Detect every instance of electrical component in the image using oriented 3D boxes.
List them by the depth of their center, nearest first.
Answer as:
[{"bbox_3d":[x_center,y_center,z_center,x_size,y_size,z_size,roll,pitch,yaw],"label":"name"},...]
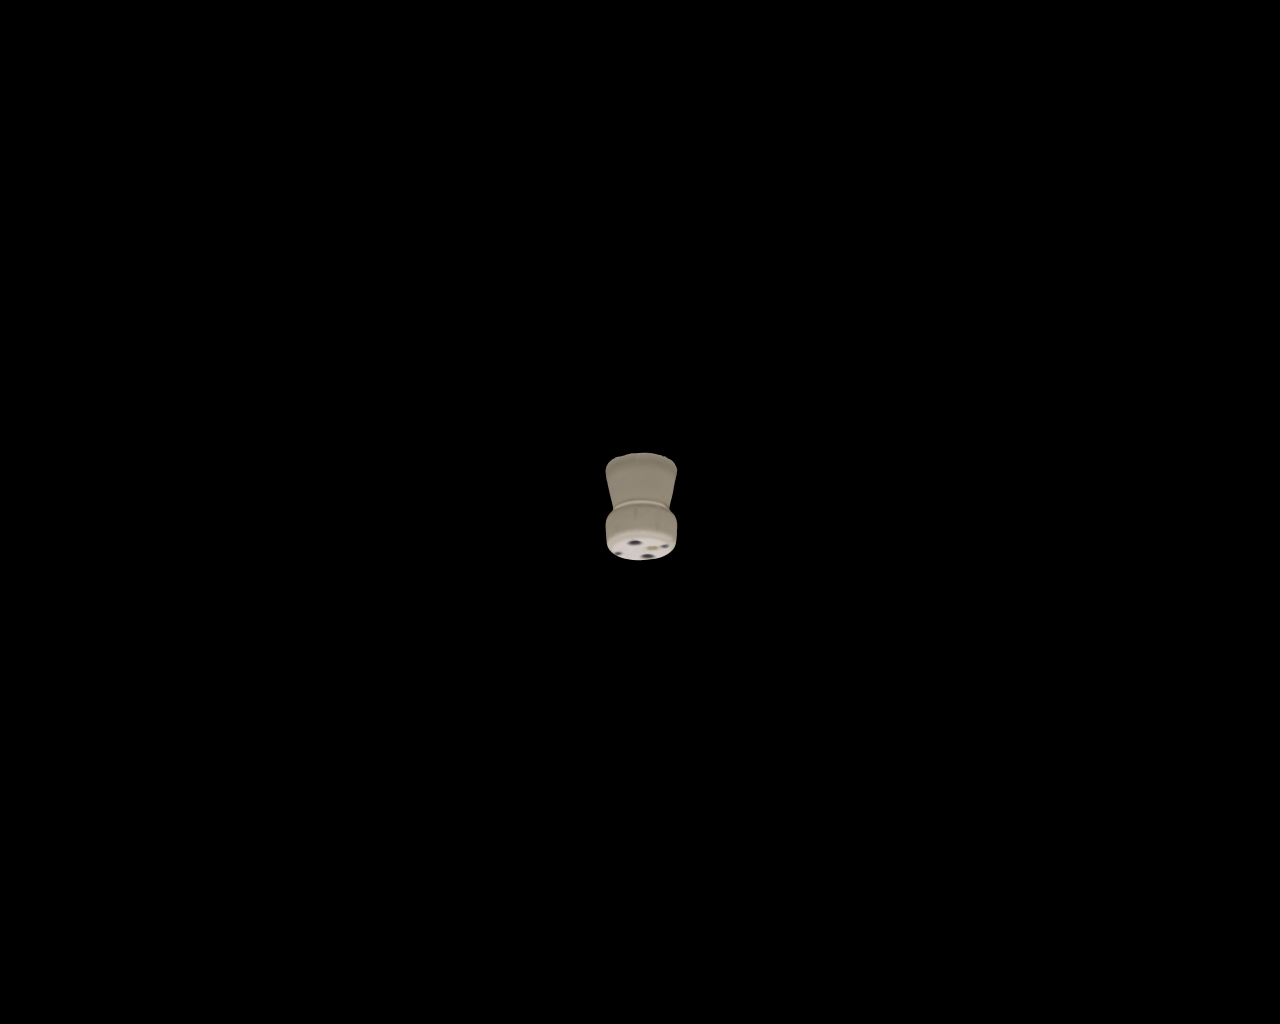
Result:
[{"bbox_3d":[0.001,-0.003,0.650,0.045,0.055,0.044,0,-24,0],"label":"electrical component"}]
